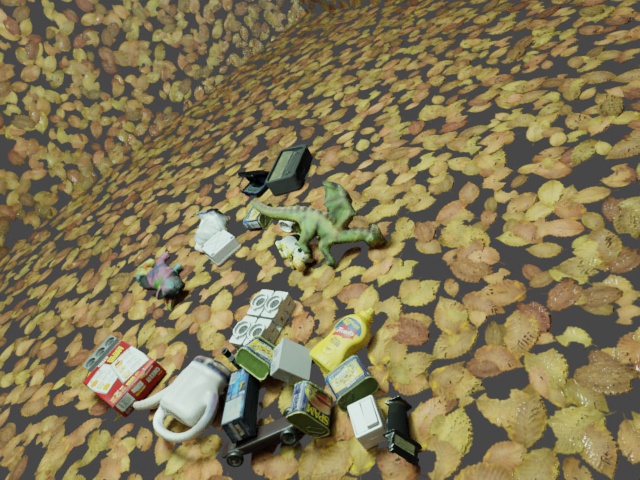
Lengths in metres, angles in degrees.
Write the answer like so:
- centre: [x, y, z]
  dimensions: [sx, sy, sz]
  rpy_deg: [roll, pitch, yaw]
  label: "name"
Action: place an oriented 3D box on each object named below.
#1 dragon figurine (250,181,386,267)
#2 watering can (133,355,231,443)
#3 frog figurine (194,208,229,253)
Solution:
- centre: [0.005, -0.076, 1.517]
  dimensions: [0.238, 0.410, 0.125]
  rpy_deg: [-57, 2, 32]
  label: "dragon figurine"
- centre: [-0.361, 0.403, 1.355]
  dimensions: [0.347, 0.102, 0.228]
  rpy_deg: [1, 45, 48]
  label: "watering can"
- centre: [-0.407, -0.028, 1.935]
  dimensions: [0.137, 0.122, 0.161]
  rpy_deg: [-6, 77, 20]
  label: "frog figurine"
